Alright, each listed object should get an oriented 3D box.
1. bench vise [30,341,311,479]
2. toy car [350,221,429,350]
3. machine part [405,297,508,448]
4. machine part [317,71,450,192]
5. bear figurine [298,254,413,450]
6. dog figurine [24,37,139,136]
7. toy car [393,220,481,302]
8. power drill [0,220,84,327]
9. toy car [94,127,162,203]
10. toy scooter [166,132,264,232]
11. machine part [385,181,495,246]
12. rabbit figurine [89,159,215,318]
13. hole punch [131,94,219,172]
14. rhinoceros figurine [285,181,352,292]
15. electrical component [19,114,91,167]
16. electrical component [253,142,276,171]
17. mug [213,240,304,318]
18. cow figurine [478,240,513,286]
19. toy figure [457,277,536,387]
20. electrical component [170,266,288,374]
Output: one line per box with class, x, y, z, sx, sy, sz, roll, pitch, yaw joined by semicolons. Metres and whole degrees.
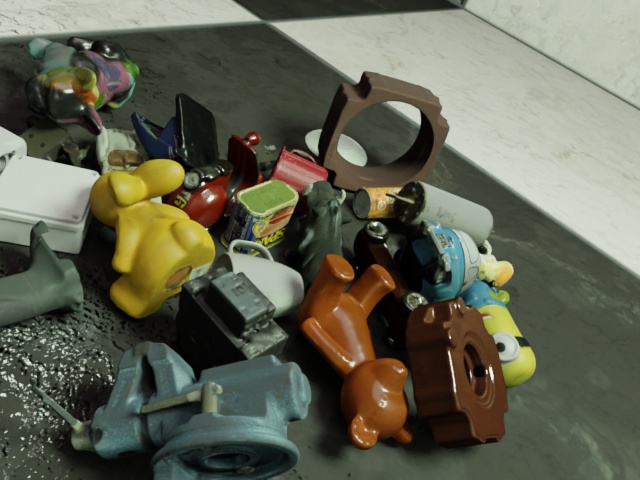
bench vise;-0.112;0.194;0.439;0.224;0.128;0.241;-7;52;-2
toy car;0.097;0.061;0.752;0.053;0.089;0.202;-1;43;-24
machine part;0.166;0.155;0.633;0.179;0.056;0.179;31;49;-45
machine part;0.108;-0.182;0.956;0.201;0.201;0.087;11;37;-17
bear figurine;0.052;0.129;0.620;0.120;0.132;0.196;16;28;-41
dog figurine;-0.342;-0.228;0.800;0.191;0.108;0.219;-13;34;-34
toy car;0.170;0.032;0.753;0.103;0.161;0.109;-15;58;-11
power drill;-0.362;0.048;0.529;0.232;0.086;0.207;44;38;20
toy car;-0.274;-0.093;0.761;0.073;0.056;0.202;-1;44;-30
toy scooter;-0.138;-0.086;0.764;0.075;0.135;0.184;39;41;16
machine part;0.214;-0.043;0.924;0.243;0.079;0.079;17;36;-32
rabbit figurine;-0.212;-0.019;0.625;0.122;0.162;0.173;-30;65;-35
hole punch;-0.213;-0.142;0.808;0.092;0.142;0.115;-13;79;12
rhinoceros figurine;-0.002;-0.002;0.759;0.073;0.112;0.190;11;47;-14
electrical component;-0.383;-0.134;0.766;0.102;0.045;0.078;30;66;11
electrical component;-0.108;-0.146;0.943;0.094;0.021;0.063;-18;54;-42
mug;-0.078;0.054;0.679;0.107;0.080;0.110;12;46;-30
cow figurine;0.230;0.030;0.885;0.167;0.068;0.098;11;34;-19
toy figure;0.243;0.122;0.769;0.089;0.082;0.180;11;36;-21
electrical component;-0.098;0.097;0.569;0.115;0.134;0.058;41;42;21
